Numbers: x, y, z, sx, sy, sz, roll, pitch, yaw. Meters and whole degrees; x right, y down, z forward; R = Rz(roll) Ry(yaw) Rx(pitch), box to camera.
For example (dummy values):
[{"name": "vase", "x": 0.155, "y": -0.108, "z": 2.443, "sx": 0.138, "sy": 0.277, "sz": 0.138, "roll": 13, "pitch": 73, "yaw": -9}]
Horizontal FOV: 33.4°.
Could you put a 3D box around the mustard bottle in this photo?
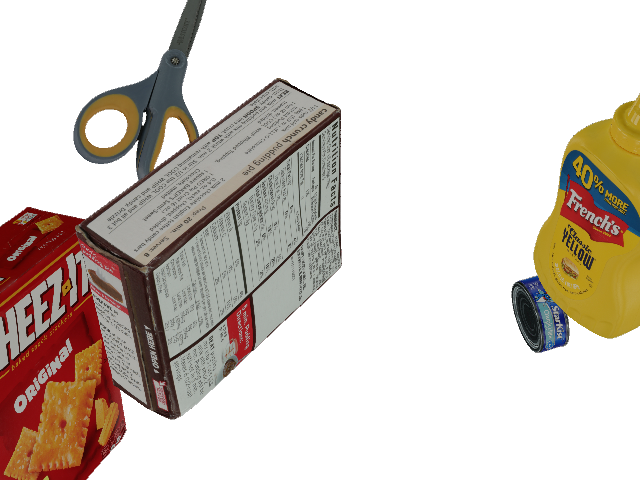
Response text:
[{"name": "mustard bottle", "x": 0.202, "y": -0.025, "z": 0.726, "sx": 0.058, "sy": 0.192, "sz": 0.096, "roll": -20, "pitch": 52, "yaw": -21}]

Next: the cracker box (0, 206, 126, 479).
[{"name": "cracker box", "x": -0.227, "y": 0.108, "z": 0.816, "sx": 0.072, "sy": 0.214, "sz": 0.164, "roll": 10, "pitch": 32, "yaw": 21}]

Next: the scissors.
[{"name": "scissors", "x": -0.125, "y": -0.123, "z": 0.765, "sx": 0.096, "sy": 0.202, "sz": 0.016, "roll": 6, "pitch": -27, "yaw": -18}]

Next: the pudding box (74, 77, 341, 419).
[{"name": "pudding box", "x": -0.037, "y": 0.003, "z": 0.420, "sx": 0.039, "sy": 0.090, "sz": 0.113, "roll": 26, "pitch": 51, "yaw": 26}]

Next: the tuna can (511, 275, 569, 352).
[{"name": "tuna can", "x": 0.248, "y": 0.083, "z": 1.207, "sx": 0.033, "sy": 0.086, "sz": 0.086, "roll": -15, "pitch": 2, "yaw": -7}]
